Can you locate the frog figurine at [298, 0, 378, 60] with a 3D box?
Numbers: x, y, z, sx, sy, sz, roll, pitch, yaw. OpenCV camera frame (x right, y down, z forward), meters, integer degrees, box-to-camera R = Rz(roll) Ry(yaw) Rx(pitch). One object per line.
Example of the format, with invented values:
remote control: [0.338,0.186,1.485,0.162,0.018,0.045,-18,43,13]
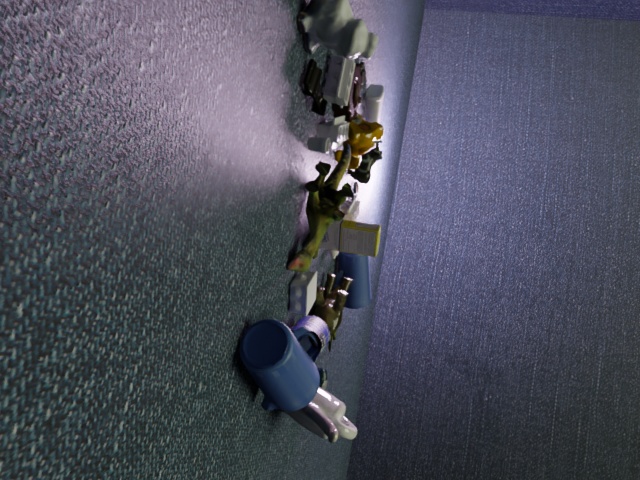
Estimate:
frog figurine: [0.047,-0.449,1.086,0.134,0.159,0.125,83,20,-51]

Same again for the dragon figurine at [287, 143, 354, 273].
dragon figurine: [0.004,-0.069,1.370,0.420,0.122,0.237,-64,176,-49]

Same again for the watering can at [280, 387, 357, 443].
watering can: [-0.011,0.430,1.294,0.105,0.226,0.343,-59,162,-10]
